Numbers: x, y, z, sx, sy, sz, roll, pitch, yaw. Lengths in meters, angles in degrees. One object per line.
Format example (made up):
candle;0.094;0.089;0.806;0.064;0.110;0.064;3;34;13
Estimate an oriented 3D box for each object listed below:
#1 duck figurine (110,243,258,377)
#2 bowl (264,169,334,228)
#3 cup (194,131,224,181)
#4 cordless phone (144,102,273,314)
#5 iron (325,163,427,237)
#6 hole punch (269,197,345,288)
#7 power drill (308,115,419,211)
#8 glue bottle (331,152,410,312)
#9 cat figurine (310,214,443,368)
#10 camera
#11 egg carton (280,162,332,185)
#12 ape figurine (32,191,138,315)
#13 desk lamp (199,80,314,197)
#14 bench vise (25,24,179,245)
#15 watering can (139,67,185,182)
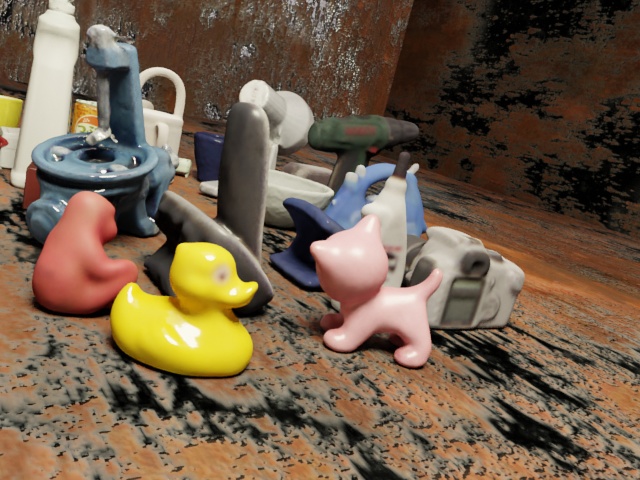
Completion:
duck figurine;-0.093;0.042;0.410;0.104;0.086;0.077;14;13;0
bowl;-0.066;-0.063;0.914;0.167;0.075;0.167;13;13;-3
cup;-0.204;-0.160;1.134;0.091;0.095;0.118;17;13;14
cordless phone;-0.092;-0.038;0.530;0.094;0.185;0.147;3;17;-40
iron;0.084;-0.062;0.919;0.118;0.141;0.259;23;15;34
hole punch;0.006;0.002;0.676;0.101;0.091;0.108;5;16;-36
power drill;0.073;-0.140;1.093;0.230;0.208;0.075;6;15;-32
glue bottle;0.064;-0.006;0.591;0.078;0.173;0.037;1;18;-44
cat figurine;0.047;0.039;0.504;0.128;0.118;0.067;12;13;-7
camera;0.143;0.033;0.671;0.144;0.101;0.136;6;15;-33
egg carton;-0.013;-0.120;1.229;0.151;0.069;0.107;4;16;-38
ape figurine;-0.183;0.007;0.449;0.077;0.092;0.076;24;16;36
desk lamp;-0.105;-0.177;1.047;0.117;0.213;0.204;18;13;17
bench vise;-0.225;-0.111;0.621;0.121;0.220;0.207;13;13;-3
watering can;-0.296;-0.205;1.004;0.172;0.194;0.101;23;16;34
